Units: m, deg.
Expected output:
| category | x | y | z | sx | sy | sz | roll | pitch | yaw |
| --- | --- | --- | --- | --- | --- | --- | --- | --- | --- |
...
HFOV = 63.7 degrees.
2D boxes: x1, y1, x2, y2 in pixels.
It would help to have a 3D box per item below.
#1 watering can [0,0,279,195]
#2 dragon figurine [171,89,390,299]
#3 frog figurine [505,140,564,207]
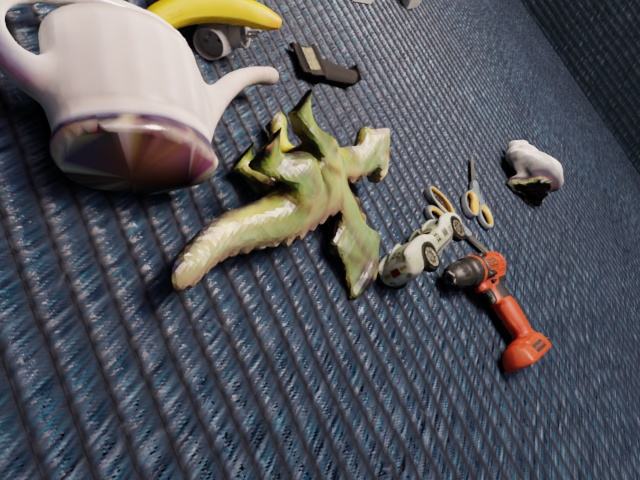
| category | x | y | z | sx | sy | sz | roll | pitch | yaw |
| --- | --- | --- | --- | --- | --- | --- | --- | --- | --- |
| watering can | -0.157 | -0.152 | 0.537 | 0.347 | 0.102 | 0.228 | 4 | 60 | -43 |
| dragon figurine | 0.002 | -0.031 | 0.623 | 0.240 | 0.121 | 0.420 | 46 | 47 | -22 |
| frog figurine | 0.510 | -0.181 | 1.229 | 0.137 | 0.120 | 0.163 | 20 | 58 | -10 |
